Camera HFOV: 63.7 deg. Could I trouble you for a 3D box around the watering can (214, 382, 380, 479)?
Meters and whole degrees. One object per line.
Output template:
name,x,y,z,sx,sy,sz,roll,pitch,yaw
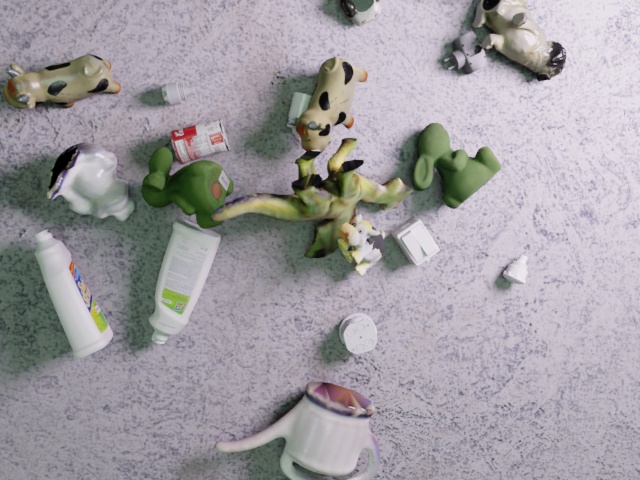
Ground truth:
watering can,-0.027,0.402,1.079,0.347,0.104,0.224,19,93,-7

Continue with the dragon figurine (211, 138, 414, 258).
dragon figurine,0.003,-0.050,1.003,0.413,0.124,0.237,-24,132,-16

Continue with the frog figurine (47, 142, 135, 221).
frog figurine,-0.438,-0.111,1.015,0.158,0.123,0.138,28,84,-43
